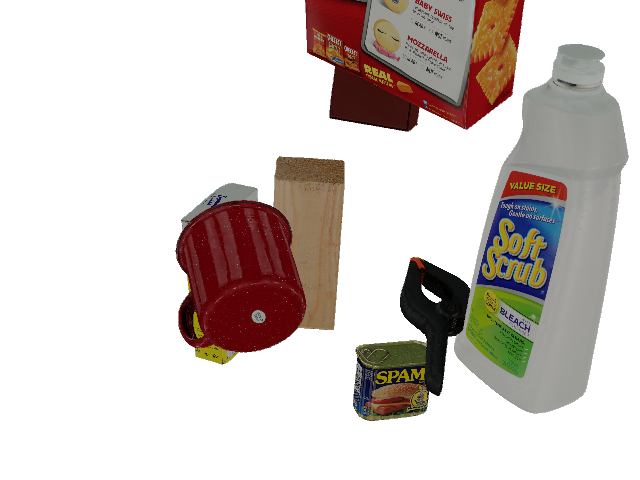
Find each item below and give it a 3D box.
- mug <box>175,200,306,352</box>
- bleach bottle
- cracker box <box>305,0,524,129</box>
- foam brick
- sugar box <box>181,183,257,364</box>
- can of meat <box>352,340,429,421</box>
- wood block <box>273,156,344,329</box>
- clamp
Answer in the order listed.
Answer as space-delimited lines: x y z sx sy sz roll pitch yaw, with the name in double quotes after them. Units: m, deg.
-0.067 0.037 0.816 0.117 0.081 0.093 -39 -47 20 "mug"
0.150 -0.010 0.716 0.068 0.251 0.103 -16 35 -28 "bleach bottle"
0.068 -0.210 0.775 0.164 0.214 0.072 31 52 30 "cracker box"
0.052 -0.136 1.001 0.078 0.051 0.053 11 17 13 "foam brick"
-0.102 0.036 1.142 0.048 0.176 0.093 12 33 25 "sugar box"
0.094 0.182 1.382 0.102 0.084 0.057 -3 24 -17 "can of meat"
-0.019 0.003 1.399 0.090 0.206 0.091 3 24 -1 "wood block"
0.141 0.082 1.080 0.120 0.039 0.171 0 45 -19 "clamp"
